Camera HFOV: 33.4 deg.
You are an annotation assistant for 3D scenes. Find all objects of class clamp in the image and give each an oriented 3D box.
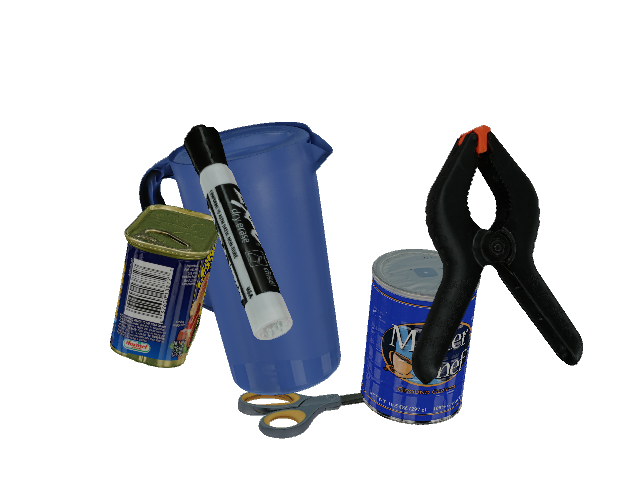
[{"bbox_3d":[0.102,0.013,0.707,0.120,0.171,0.039,-14,-3,-22],"label":"clamp"}]

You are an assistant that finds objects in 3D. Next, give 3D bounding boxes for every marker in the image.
[{"bbox_3d":[-0.042,-0.008,0.514,0.020,0.121,0.020,-17,-30,-10],"label":"marker"}]

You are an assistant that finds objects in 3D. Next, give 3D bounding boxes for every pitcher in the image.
[{"bbox_3d":[-0.063,0.018,1.004,0.144,0.243,0.149,-21,21,-30],"label":"pitcher"}]

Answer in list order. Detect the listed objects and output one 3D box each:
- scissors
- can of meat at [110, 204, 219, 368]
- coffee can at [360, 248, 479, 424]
[{"bbox_3d":[0.009,0.192,1.201,0.201,0.016,0.096,2,23,-10],"label":"scissors"},{"bbox_3d":[-0.106,0.030,0.732,0.057,0.084,0.102,13,15,-1],"label":"can of meat"},{"bbox_3d":[0.095,0.092,1.039,0.103,0.140,0.103,3,24,-2],"label":"coffee can"}]
